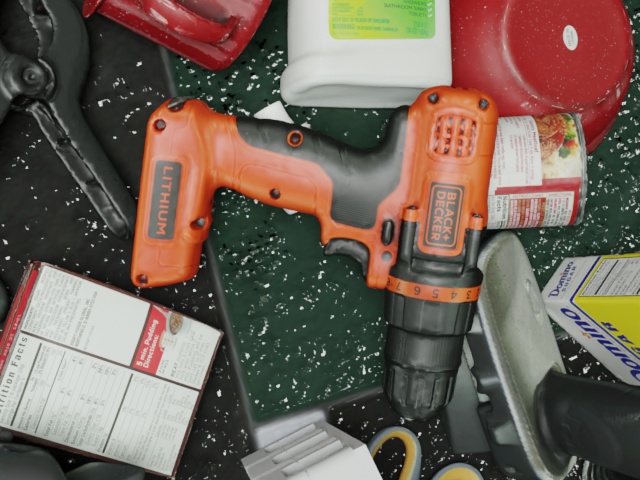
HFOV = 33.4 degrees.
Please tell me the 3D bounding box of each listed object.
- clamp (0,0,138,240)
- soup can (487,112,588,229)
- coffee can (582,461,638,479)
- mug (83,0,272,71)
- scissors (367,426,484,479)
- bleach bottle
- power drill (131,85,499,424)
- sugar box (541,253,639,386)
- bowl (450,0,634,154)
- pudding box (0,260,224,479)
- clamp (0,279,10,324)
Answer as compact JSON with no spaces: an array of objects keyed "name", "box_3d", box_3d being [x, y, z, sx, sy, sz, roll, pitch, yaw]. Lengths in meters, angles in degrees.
[{"name":"clamp","box_3d":[-0.151,-0.076,0.574,0.120,0.039,0.171,12,74,-38]},{"name":"soup can","box_3d":[0.101,-0.040,0.635,0.102,0.068,0.068,-3,87,2]},{"name":"coffee can","box_3d":[0.249,0.173,0.671,0.140,0.103,0.102,47,73,-11]},{"name":"mug","box_3d":[-0.071,-0.139,0.575,0.081,0.117,0.093,26,115,-22]},{"name":"scissors","box_3d":[0.051,0.215,0.643,0.096,0.016,0.202,7,84,-17]},{"name":"bleach bottle","box_3d":[0.023,-0.208,0.638,0.102,0.068,0.251,-1,84,-16]},{"name":"power drill","box_3d":[-0.004,0.001,0.579,0.187,0.057,0.184,7,98,2]},{"name":"sugar box","box_3d":[0.213,0.050,0.627,0.093,0.176,0.048,41,72,-12]},{"name":"bowl","box_3d":[0.142,-0.123,0.678,0.162,0.055,0.162,1,87,-20]},{"name":"pudding box","box_3d":[-0.118,0.071,0.575,0.113,0.039,0.090,23,80,-24]},{"name":"clamp","box_3d":[-0.259,-0.042,0.536,0.164,0.036,0.210,-13,91,-28]}]
